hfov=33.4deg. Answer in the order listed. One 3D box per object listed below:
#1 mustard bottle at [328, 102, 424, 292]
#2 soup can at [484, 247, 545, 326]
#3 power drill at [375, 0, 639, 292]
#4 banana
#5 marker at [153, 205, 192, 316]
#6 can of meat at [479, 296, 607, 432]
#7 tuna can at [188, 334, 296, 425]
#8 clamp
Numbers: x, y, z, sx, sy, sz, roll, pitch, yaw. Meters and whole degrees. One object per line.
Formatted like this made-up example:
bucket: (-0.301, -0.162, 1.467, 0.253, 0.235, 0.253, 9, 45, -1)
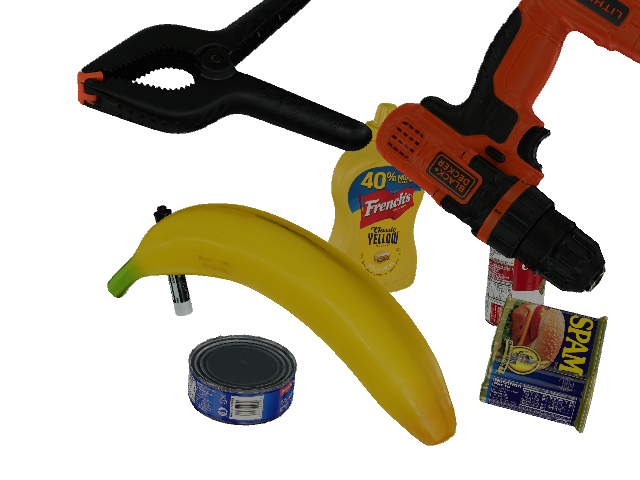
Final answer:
mustard bottle: (0.057, -0.043, 1.072, 0.096, 0.192, 0.058, -2, 21, -20)
soup can: (0.228, 0.047, 1.243, 0.068, 0.102, 0.068, 1, 17, -1)
power drill: (0.153, -0.082, 0.714, 0.184, 0.188, 0.057, 38, 14, 14)
banana: (-0.015, 0.027, 0.509, 0.198, 0.070, 0.037, 23, 21, 27)
marker: (-0.155, 0.021, 1.123, 0.020, 0.121, 0.020, -9, 19, 3)
can of meat: (0.181, 0.097, 0.864, 0.084, 0.057, 0.102, 13, 40, 14)
tuna can: (-0.063, 0.110, 0.848, 0.086, 0.034, 0.086, 5, 24, -2)
clamp: (-0.070, -0.117, 0.788, 0.209, 0.165, 0.036, -15, -29, -20)
